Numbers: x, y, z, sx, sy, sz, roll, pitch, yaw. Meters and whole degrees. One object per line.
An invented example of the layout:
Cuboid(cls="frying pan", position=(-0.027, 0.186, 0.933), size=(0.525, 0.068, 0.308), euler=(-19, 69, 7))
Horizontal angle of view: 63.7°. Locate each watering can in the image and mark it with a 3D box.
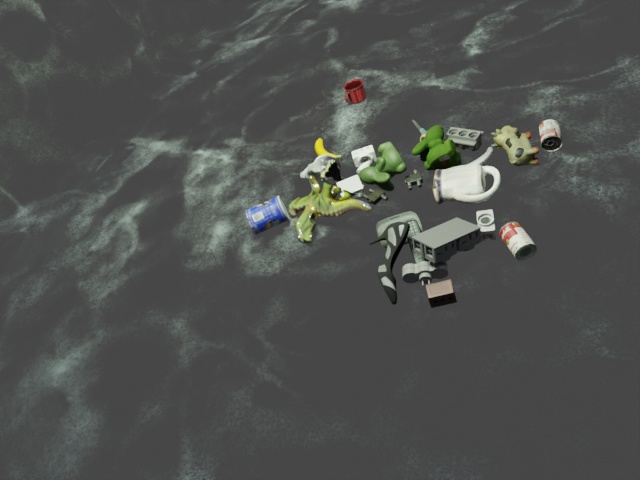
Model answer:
Cuboid(cls="watering can", position=(0.504, -0.219, 1.775), size=(0.224, 0.102, 0.356), euler=(-5, 33, 21))

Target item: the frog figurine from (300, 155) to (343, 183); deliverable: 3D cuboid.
Cuboid(cls="frog figurine", position=(0.000, -0.284, 2.063), size=(0.138, 0.121, 0.160), euler=(-15, 20, -40))

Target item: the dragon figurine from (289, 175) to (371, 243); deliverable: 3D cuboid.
Cuboid(cls="dragon figurine", position=(0.006, -0.094, 1.866), size=(0.242, 0.121, 0.416), euler=(-60, 37, 6))
